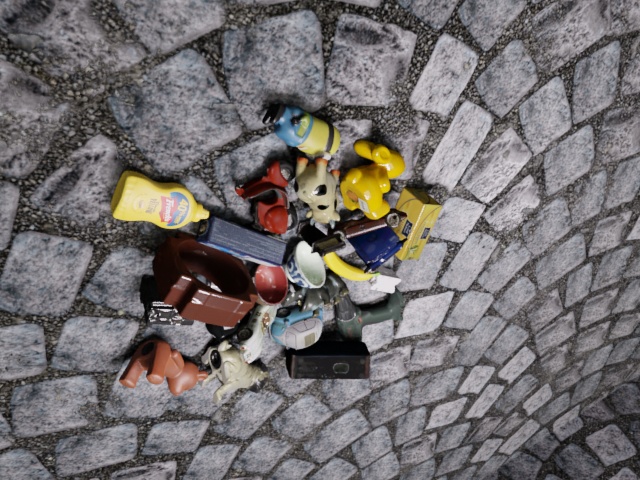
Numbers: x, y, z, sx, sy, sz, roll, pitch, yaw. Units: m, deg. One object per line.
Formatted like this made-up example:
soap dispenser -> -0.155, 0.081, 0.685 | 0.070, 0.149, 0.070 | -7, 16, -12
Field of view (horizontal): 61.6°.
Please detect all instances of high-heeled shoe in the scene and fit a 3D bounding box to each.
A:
high-heeled shoe -> -0.199, 0.237, 1.328 | 0.086, 0.145, 0.248 | -40, 132, 2

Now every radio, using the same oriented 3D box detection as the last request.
radio -> 0.023, 0.331, 1.488 | 0.230, 0.131, 0.073 | 1, 98, -8

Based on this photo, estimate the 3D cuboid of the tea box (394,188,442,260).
tea box -> 0.240, -0.042, 1.414 | 0.068, 0.098, 0.169 | 2, 120, -32

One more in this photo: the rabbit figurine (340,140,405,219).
rabbit figurine -> 0.128, -0.160, 1.271 | 0.173, 0.122, 0.162 | -38, 125, -20

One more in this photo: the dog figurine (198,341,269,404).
dog figurine -> -0.210, 0.334, 1.441 | 0.190, 0.121, 0.172 | -5, 129, -45

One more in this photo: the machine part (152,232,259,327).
machine part -> -0.247, 0.086, 1.149 | 0.201, 0.202, 0.087 | 21, 113, -40

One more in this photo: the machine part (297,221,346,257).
machine part -> -0.003, -0.004, 1.271 | 0.084, 0.139, 0.039 | -27, 128, -23

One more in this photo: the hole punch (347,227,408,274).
hole punch -> 0.137, 0.001, 1.379 | 0.142, 0.116, 0.092 | -36, 125, -3

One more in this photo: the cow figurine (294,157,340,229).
cow figurine -> 0.000, -0.101, 1.208 | 0.194, 0.086, 0.127 | 30, 71, -70

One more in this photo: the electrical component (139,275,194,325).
electrical component -> -0.326, 0.133, 1.198 | 0.134, 0.115, 0.058 | 4, 124, -33

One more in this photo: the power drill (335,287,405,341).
power drill -> 0.142, 0.206, 1.551 | 0.207, 0.086, 0.231 | -21, 133, -21

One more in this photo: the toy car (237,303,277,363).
toy car -> -0.152, 0.209, 1.318 | 0.056, 0.202, 0.073 | 5, 131, 13

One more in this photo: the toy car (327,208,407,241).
toy car -> 0.113, -0.040, 1.313 | 0.202, 0.089, 0.053 | -18, 95, 11

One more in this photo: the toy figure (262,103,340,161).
toy figure -> -0.032, -0.229, 1.128 | 0.180, 0.082, 0.089 | 29, 107, -39

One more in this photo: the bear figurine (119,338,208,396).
bear figurine -> -0.373, 0.332, 1.315 | 0.120, 0.132, 0.195 | -11, 132, 20

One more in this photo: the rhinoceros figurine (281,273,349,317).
rhinoceros figurine -> -0.015, 0.134, 1.389 | 0.190, 0.112, 0.073 | -17, 160, -35

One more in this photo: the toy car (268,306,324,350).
toy car -> -0.052, 0.241, 1.448 | 0.162, 0.103, 0.109 | -13, 129, -19

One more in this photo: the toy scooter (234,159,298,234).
toy scooter -> -0.120, -0.087, 1.185 | 0.135, 0.075, 0.183 | -14, 125, -22

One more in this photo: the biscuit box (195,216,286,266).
biscuit box -> -0.175, 0.005, 1.208 | 0.202, 0.059, 0.063 | 22, 74, -37
